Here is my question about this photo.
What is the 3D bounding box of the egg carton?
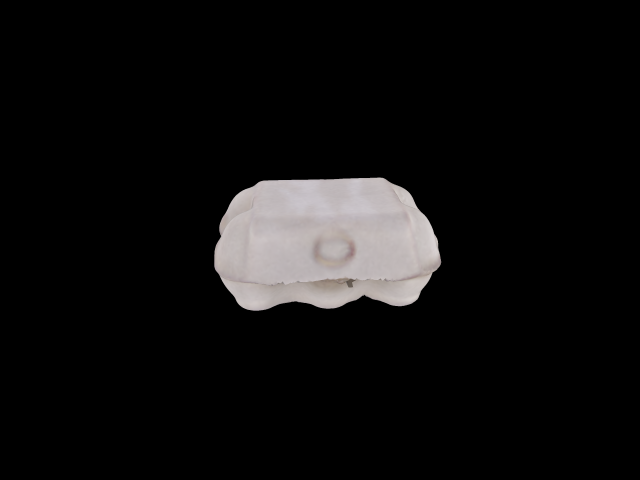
[{"bbox_3d":[0.004,0.001,0.400,0.150,0.069,0.107,-2,24,-5],"label":"egg carton"}]
